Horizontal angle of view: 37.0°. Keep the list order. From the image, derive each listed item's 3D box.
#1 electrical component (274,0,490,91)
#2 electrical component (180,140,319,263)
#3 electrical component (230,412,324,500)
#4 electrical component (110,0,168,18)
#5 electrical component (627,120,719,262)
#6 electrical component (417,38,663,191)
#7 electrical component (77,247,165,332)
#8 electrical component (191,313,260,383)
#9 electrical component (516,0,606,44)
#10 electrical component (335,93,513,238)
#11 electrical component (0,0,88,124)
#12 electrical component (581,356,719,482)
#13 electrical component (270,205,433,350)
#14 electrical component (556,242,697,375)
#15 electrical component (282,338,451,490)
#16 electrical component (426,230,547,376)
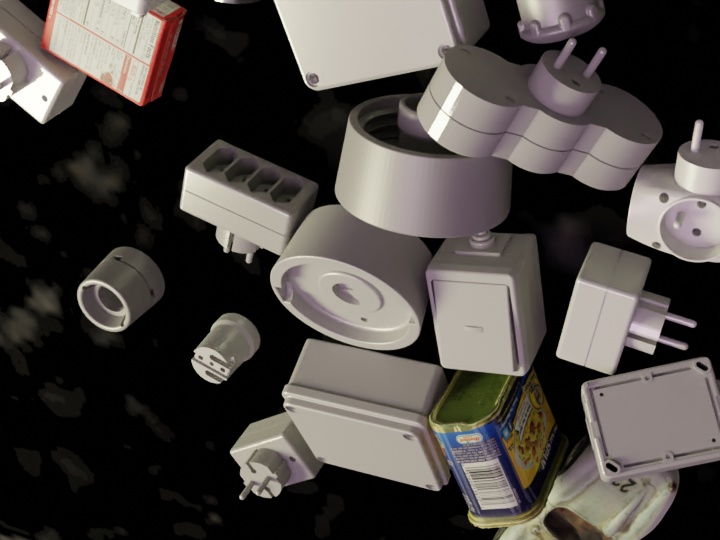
[{"bbox_3d":[0.007,-0.170,0.624,0.109,0.056,0.108,-6,119,30],"label":"electrical component"},{"bbox_3d":[-0.082,-0.038,0.767,0.083,0.047,0.075,25,130,10],"label":"electrical component"},{"bbox_3d":[-0.072,0.159,0.878,0.066,0.076,0.047,-23,109,37],"label":"electrical component"},{"bbox_3d":[-0.144,-0.207,0.673,0.096,0.061,0.061,28,130,8],"label":"electrical component"},{"bbox_3d":[0.198,-0.048,0.616,0.077,0.044,0.079,13,126,20],"label":"electrical component"},{"bbox_3d":[0.108,-0.096,0.595,0.138,0.052,0.073,11,134,-20],"label":"electrical component"},{"bbox_3d":[-0.192,0.017,0.861,0.055,0.047,0.055,14,127,19],"label":"electrical component"},{"bbox_3d":[-0.107,0.062,0.849,0.040,0.046,0.040,14,126,20],"label":"electrical component"},{"bbox_3d":[0.105,-0.158,0.590,0.048,0.048,0.062,-7,111,31],"label":"electrical component"},{"bbox_3d":[0.041,-0.071,0.644,0.108,0.108,0.060,16,121,17],"label":"electrical component"},{"bbox_3d":[-0.250,-0.144,0.762,0.083,0.075,0.047,40,131,-3],"label":"electrical component"},{"bbox_3d":[0.194,0.096,0.687,0.096,0.061,0.061,-13,74,8],"label":"electrical component"},{"bbox_3d":[0.000,0.000,0.735,0.108,0.060,0.108,18,150,11],"label":"electrical component"},{"bbox_3d":[0.173,0.030,0.682,0.077,0.047,0.065,18,129,15],"label":"electrical component"},{"bbox_3d":[0.012,0.106,0.789,0.109,0.056,0.108,10,150,21],"label":"electrical component"},{"bbox_3d":[0.083,0.018,0.710,0.062,0.061,0.096,4,123,25],"label":"electrical component"}]
